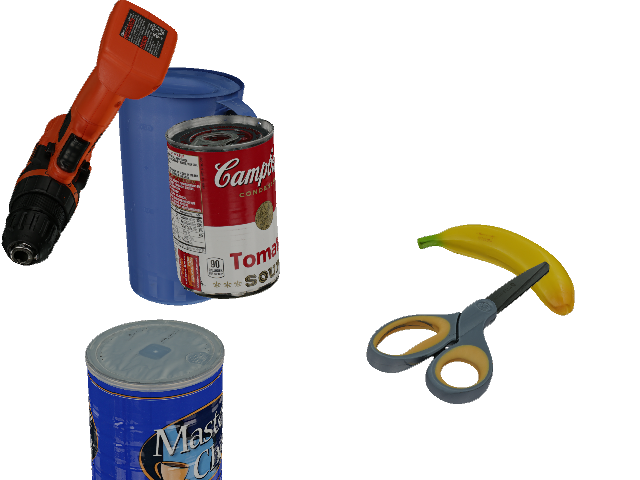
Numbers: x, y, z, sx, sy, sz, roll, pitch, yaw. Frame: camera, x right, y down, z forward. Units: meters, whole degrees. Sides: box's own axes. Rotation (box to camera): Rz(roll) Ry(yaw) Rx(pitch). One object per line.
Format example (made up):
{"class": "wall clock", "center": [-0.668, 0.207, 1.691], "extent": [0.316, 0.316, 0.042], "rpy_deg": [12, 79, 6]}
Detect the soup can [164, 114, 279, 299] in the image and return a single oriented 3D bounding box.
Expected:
{"class": "soup can", "center": [-0.061, -0.022, 0.681], "extent": [0.068, 0.102, 0.068], "rpy_deg": [-2, 22, 0]}

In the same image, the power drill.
{"class": "power drill", "center": [-0.189, -0.088, 0.855], "extent": [0.057, 0.188, 0.184], "rpy_deg": [29, 33, -21]}

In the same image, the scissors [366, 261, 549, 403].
{"class": "scissors", "center": [0.126, 0.066, 0.781], "extent": [0.201, 0.016, 0.096], "rpy_deg": [-16, 41, -31]}

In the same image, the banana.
{"class": "banana", "center": [0.185, 0.022, 1.041], "extent": [0.069, 0.037, 0.198], "rpy_deg": [-38, 36, -22]}

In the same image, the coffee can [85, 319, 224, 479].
{"class": "coffee can", "center": [-0.126, 0.145, 0.819], "extent": [0.103, 0.140, 0.103], "rpy_deg": [2, 22, -1]}

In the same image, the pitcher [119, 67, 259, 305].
{"class": "pitcher", "center": [-0.143, -0.055, 1.139], "extent": [0.145, 0.243, 0.149], "rpy_deg": [-1, 22, -9]}
